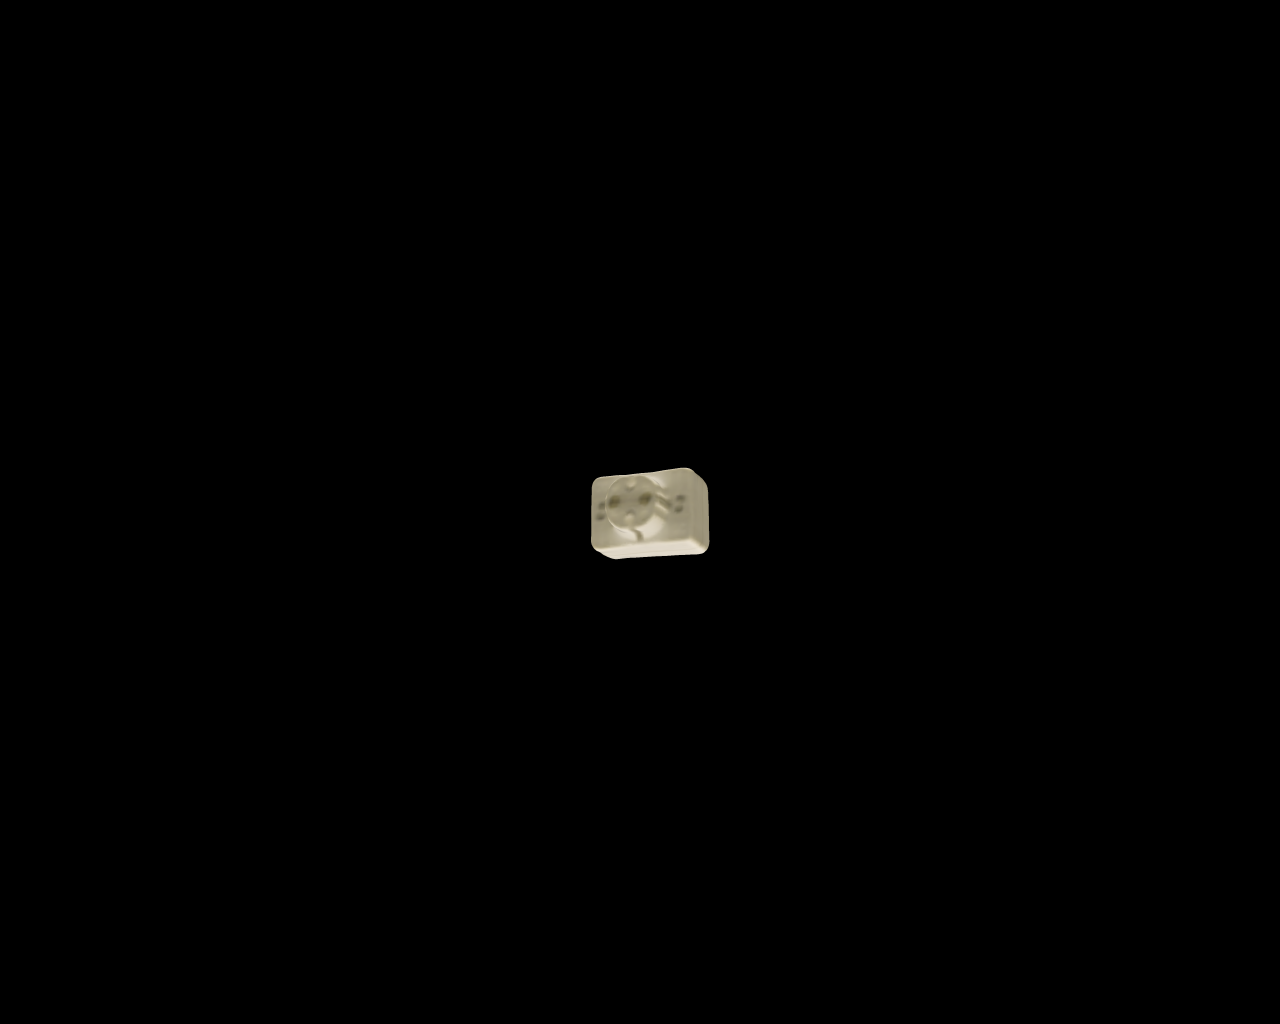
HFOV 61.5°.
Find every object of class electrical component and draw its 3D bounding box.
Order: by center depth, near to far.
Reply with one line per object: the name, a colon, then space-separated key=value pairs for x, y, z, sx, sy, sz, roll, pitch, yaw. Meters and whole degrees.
electrical component: x=0.001 y=-0.003 z=0.650 sx=0.066 sy=0.047 sz=0.076 roll=-5 pitch=-15 yaw=18
